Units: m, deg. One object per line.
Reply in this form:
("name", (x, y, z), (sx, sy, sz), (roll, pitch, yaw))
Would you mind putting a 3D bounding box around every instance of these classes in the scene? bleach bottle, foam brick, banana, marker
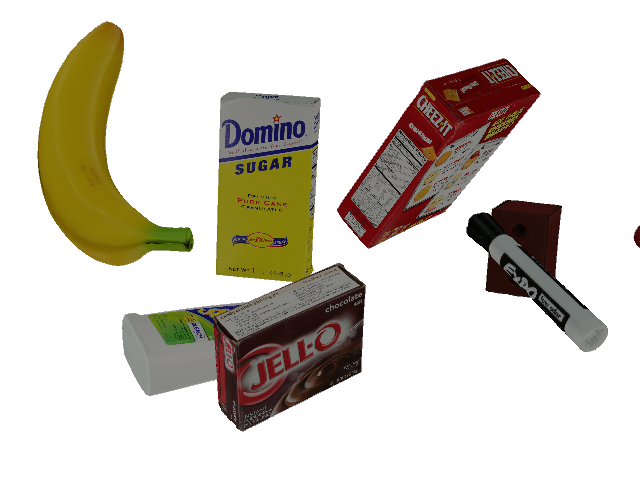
("bleach bottle", (-0.092, 0.107, 1.221), (0.250, 0.068, 0.103), (-10, 33, -23))
("foam brick", (0.181, 0.007, 0.948), (0.053, 0.078, 0.051), (8, 16, 24))
("banana", (-0.125, -0.050, 0.599), (0.069, 0.198, 0.037), (-17, -39, -10))
("marker", (0.122, 0.020, 0.620), (0.020, 0.020, 0.121), (0, 33, -32))

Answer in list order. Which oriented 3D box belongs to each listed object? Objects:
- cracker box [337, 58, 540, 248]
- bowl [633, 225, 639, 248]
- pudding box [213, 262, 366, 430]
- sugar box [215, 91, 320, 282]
("cracker box", (0.132, -0.101, 1.227), (0.163, 0.072, 0.214), (-24, -24, -45))
("bowl", (0.409, 0.022, 1.113), (0.162, 0.055, 0.162), (-4, 22, 1))
("pudding box", (-0.022, 0.077, 0.780), (0.113, 0.090, 0.039), (-25, 46, -28))
("sugar box", (-0.051, -0.052, 1.031), (0.093, 0.176, 0.048), (4, 17, 8))
